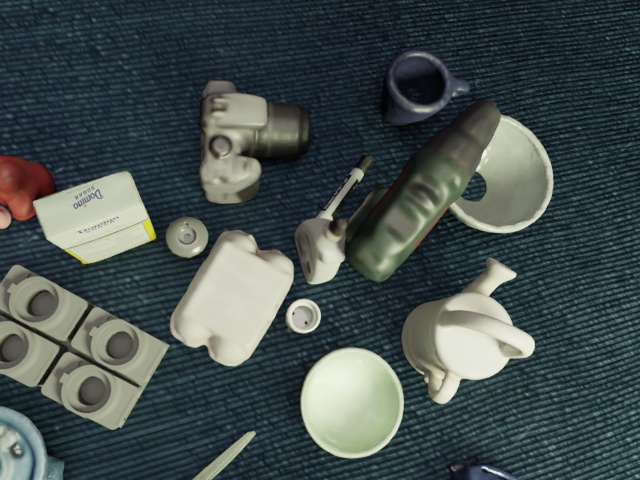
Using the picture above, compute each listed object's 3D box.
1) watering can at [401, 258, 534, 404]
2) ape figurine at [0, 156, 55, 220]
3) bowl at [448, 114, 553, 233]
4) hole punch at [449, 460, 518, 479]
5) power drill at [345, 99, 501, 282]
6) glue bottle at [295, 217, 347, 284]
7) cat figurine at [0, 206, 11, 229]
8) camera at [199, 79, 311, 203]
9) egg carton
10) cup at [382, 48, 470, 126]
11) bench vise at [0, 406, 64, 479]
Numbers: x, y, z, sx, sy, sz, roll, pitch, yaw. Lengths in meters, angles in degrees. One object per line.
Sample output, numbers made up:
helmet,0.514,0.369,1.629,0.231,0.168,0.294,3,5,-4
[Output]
watering can,0.173,0.103,0.666,0.101,0.194,0.173,7,76,-10
ape figurine,-0.346,-0.065,0.647,0.076,0.092,0.078,-13,80,-14
bowl,0.224,-0.083,0.780,0.167,0.074,0.167,3,77,-11
hole punch,0.207,0.324,0.678,0.109,0.091,0.101,24,74,-6
power drill,0.103,-0.045,0.677,0.075,0.208,0.230,38,73,-1
glue bottle,0.006,0.002,0.664,0.037,0.173,0.078,-11,80,-14
cat figurine,-0.415,-0.057,0.617,0.128,0.117,0.067,41,73,0
camera,-0.080,-0.126,0.712,0.137,0.100,0.143,0,78,-12
egg carton,-0.101,0.068,0.681,0.107,0.069,0.150,29,74,-4
cup,0.133,-0.196,0.776,0.118,0.095,0.092,0,78,-12
bench vise,-0.357,0.207,0.517,0.207,0.219,0.121,10,76,-9
